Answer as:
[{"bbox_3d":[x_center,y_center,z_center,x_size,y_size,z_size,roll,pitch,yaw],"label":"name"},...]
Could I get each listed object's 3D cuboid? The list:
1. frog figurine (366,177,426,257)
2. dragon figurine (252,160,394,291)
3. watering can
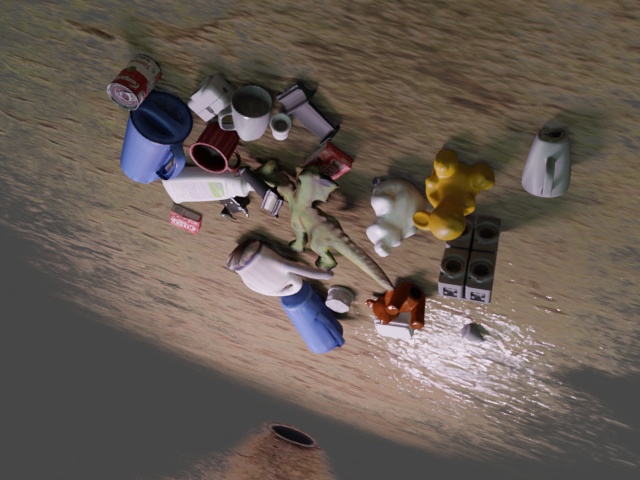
[{"bbox_3d":[0.157,-0.049,1.095,0.122,0.163,0.135,-7,137,33],"label":"frog figurine"},{"bbox_3d":[0.004,-0.058,1.151,0.414,0.124,0.237,30,150,28],"label":"dragon figurine"},{"bbox_3d":[-0.132,0.080,1.492,0.222,0.106,0.344,40,143,-24],"label":"watering can"}]
